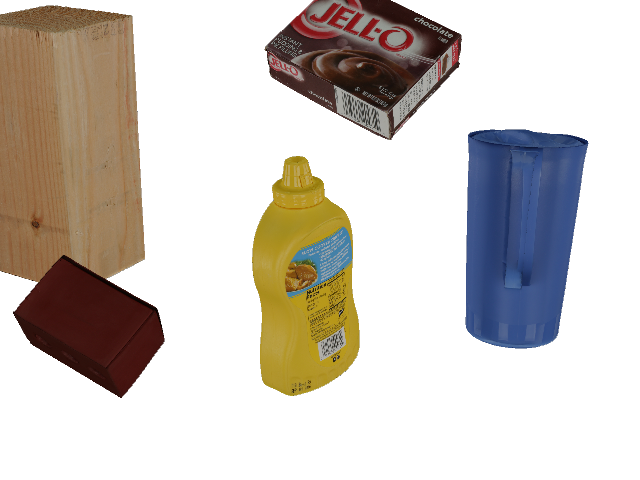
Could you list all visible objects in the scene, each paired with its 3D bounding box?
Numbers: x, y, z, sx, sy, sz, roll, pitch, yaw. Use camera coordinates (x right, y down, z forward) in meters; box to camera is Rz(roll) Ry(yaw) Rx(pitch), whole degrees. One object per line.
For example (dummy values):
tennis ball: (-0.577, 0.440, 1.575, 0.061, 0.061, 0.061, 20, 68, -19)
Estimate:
foam brick: (-0.149, 0.057, 0.699, 0.078, 0.051, 0.053, 27, -27, 16)
pitcher: (0.226, -0.002, 1.217, 0.149, 0.243, 0.145, -7, 16, -33)
pudding box: (0.031, -0.133, 0.770, 0.114, 0.090, 0.039, 33, -24, 22)
mustard bottle: (-0.013, 0.024, 0.864, 0.058, 0.192, 0.096, 20, 34, 40)
wood block: (-0.206, -0.076, 0.855, 0.091, 0.206, 0.090, 13, 25, 27)
